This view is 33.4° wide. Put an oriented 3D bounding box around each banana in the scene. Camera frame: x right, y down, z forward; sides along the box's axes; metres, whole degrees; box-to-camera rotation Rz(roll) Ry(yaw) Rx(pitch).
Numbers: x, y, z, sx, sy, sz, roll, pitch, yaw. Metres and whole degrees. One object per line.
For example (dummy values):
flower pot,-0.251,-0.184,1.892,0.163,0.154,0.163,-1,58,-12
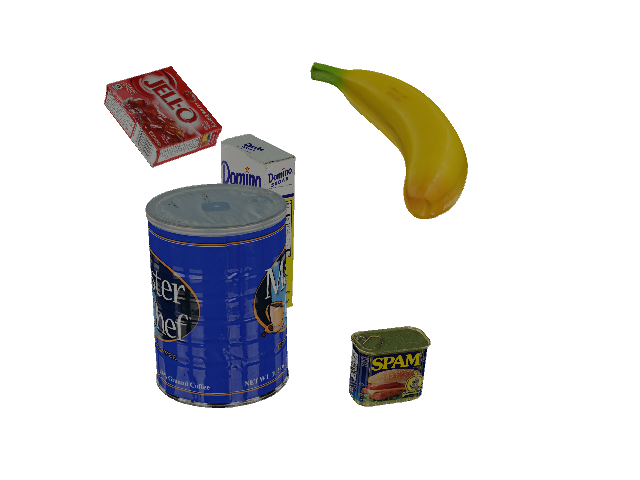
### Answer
banana,0.053,-0.064,0.672,0.069,0.037,0.198,-7,32,-17

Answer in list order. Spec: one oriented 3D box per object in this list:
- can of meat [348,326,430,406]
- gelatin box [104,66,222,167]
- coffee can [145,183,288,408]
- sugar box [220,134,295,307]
can of meat,0.089,0.166,1.403,0.102,0.084,0.057,-4,25,-19
gelatin box,-0.147,-0.117,0.992,0.073,0.089,0.030,-23,-25,-35
coffee can,-0.075,0.039,0.798,0.103,0.140,0.103,0,20,0
sugar box,-0.069,-0.018,1.154,0.048,0.176,0.093,-17,29,-31
